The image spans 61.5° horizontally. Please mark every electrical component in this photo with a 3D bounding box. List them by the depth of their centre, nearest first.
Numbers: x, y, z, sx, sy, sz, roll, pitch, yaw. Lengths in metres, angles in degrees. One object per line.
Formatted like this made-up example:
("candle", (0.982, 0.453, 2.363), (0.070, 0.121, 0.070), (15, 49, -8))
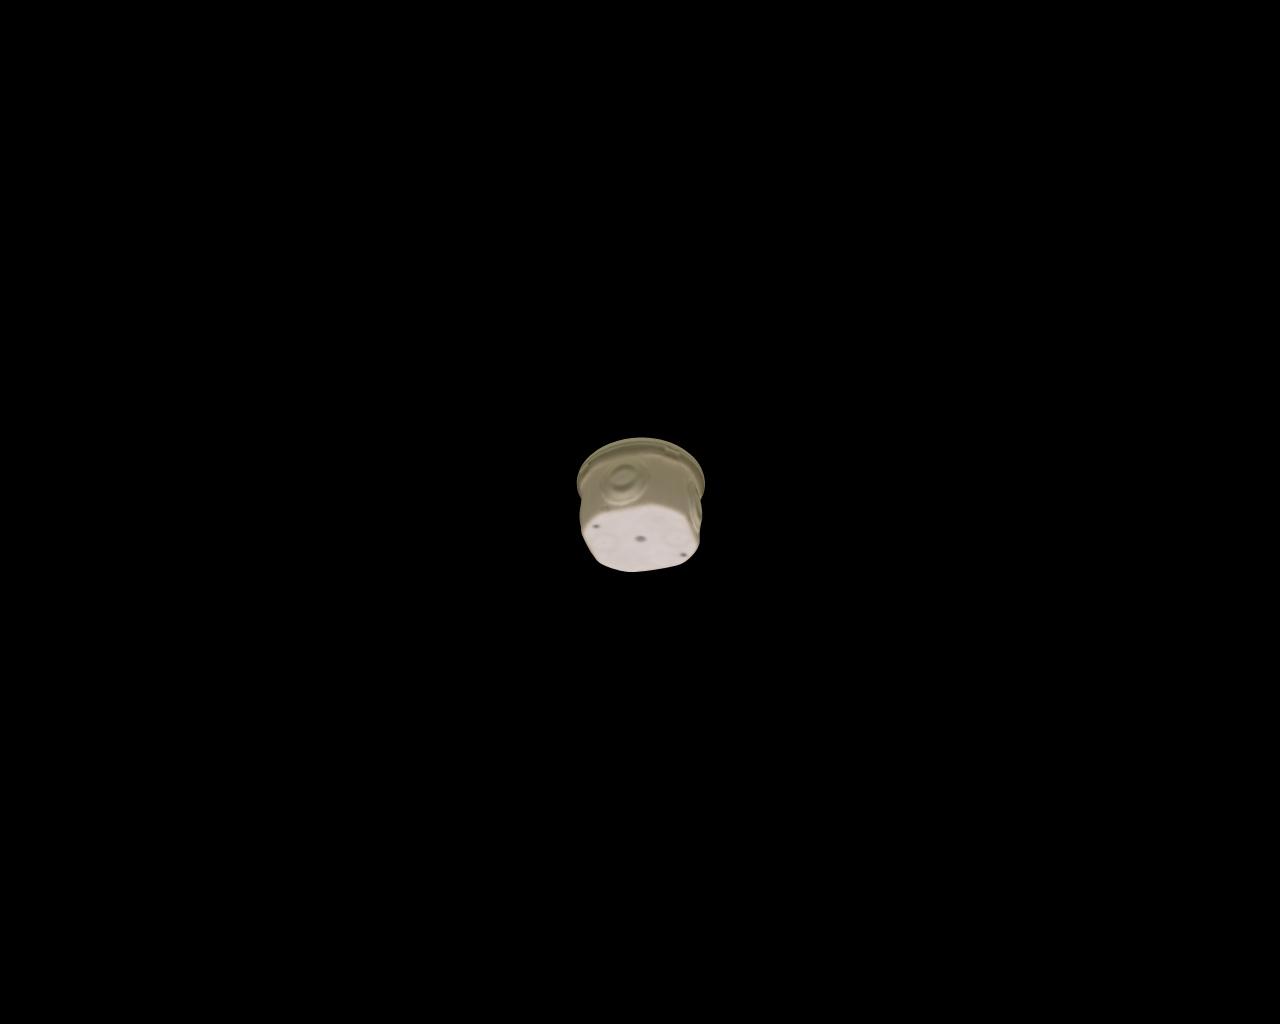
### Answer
("electrical component", (0.001, -0.003, 0.650), (0.080, 0.051, 0.080), (0, -38, 0))
